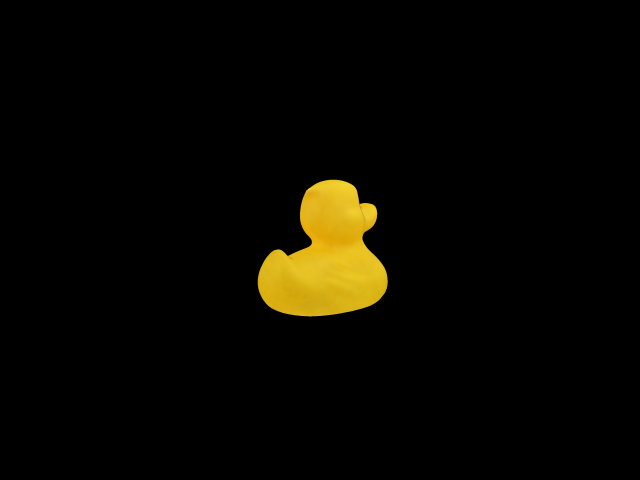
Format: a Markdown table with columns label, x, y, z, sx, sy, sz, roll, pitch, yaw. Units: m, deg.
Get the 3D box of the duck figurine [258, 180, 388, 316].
| label | x | y | z | sx | sy | sz | roll | pitch | yaw |
| --- | --- | --- | --- | --- | --- | --- | --- | --- | --- |
| duck figurine | 0.004 | 0.001 | 0.400 | 0.105 | 0.086 | 0.077 | -11 | 16 | -41 |
